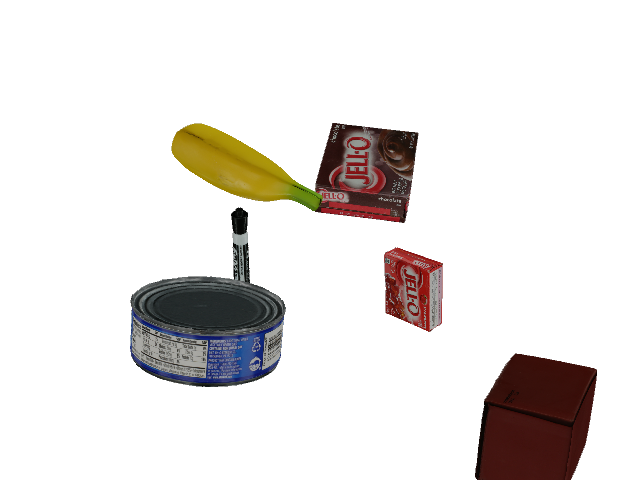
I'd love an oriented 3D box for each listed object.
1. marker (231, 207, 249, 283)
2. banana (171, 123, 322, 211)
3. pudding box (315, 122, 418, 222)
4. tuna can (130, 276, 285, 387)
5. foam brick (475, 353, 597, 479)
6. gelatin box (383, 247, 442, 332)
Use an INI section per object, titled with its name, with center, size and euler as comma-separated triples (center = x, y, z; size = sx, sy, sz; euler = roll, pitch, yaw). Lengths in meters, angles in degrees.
[marker]
center = -0.090, 0.016, 1.212
size = 0.020, 0.121, 0.020
euler = 0, 33, 0
[banana]
center = -0.074, -0.058, 0.791
size = 0.069, 0.037, 0.198
euler = 38, -4, -34
[pudding box]
center = 0.046, -0.068, 1.052
size = 0.090, 0.039, 0.113
euler = 8, 38, 5
[tuna can]
center = -0.063, 0.050, 0.595
size = 0.086, 0.034, 0.086
euler = 5, 17, -2
[foam brick]
center = 0.128, 0.108, 0.630
size = 0.053, 0.051, 0.078
euler = 11, 20, 22
[gelatin box]
center = 0.116, 0.061, 1.334
size = 0.073, 0.089, 0.030
euler = 22, 36, 40
